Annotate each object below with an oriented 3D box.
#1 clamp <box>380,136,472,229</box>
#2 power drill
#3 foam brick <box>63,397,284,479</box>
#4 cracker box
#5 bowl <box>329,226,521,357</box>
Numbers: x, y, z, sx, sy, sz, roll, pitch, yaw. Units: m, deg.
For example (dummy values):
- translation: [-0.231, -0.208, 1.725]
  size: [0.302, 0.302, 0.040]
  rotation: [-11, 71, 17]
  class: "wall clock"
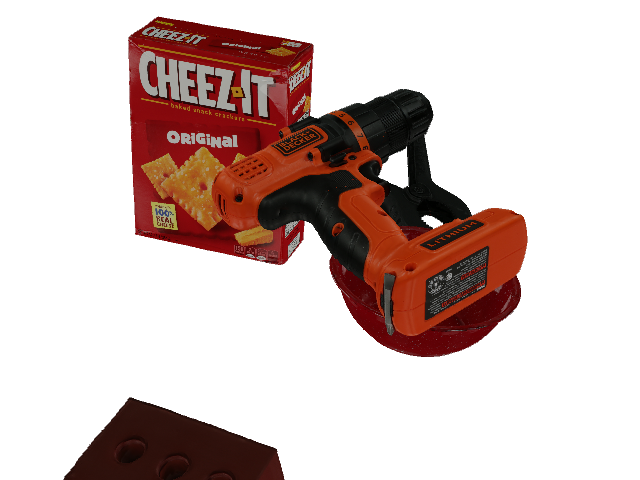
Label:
- translation: [0.091, -0.044, 1.167]
  size: [0.164, 0.210, 0.036]
  rotation: [-14, -37, -28]
  class: "clamp"
- translation: [0.047, -0.028, 0.715]
  size: [0.184, 0.057, 0.188]
  rotation: [-29, 45, -24]
  class: "power drill"
- translation: [-0.060, 0.113, 0.457]
  size: [0.078, 0.051, 0.053]
  rotation: [14, 42, 23]
  class: "foam brick"
- translation: [-0.098, -0.093, 1.032]
  size: [0.164, 0.214, 0.072]
  rotation: [13, 32, 15]
  class: "cracker box"
- translation: [0.085, 0.050, 0.903]
  size: [0.162, 0.055, 0.162]
  rotation: [5, 29, -3]
  class: "bowl"
